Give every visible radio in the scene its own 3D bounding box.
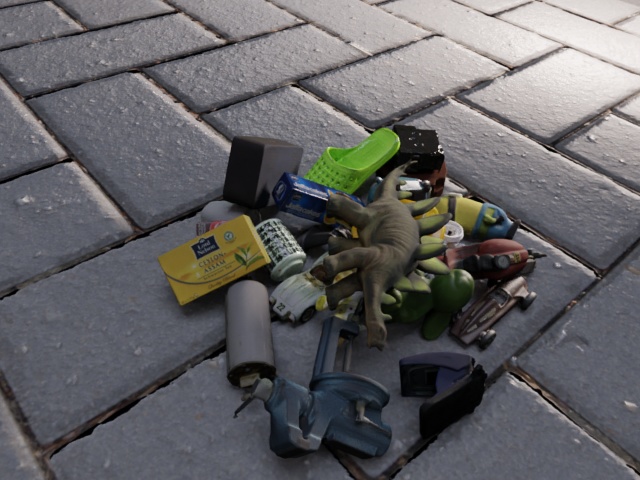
[{"bbox_3d":[-0.112,-0.139,1.101,0.073,0.131,0.229,18,13,15],"label":"radio"}]

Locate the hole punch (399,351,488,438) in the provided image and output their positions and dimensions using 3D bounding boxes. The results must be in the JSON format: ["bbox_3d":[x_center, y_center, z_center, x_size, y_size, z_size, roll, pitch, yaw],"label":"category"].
[{"bbox_3d":[0.181,0.219,0.810,0.116,0.142,0.092,-23,45,-11],"label":"hole punch"}]

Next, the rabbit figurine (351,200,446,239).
[{"bbox_3d":[0.139,0.009,1.028,0.163,0.121,0.173,18,77,24],"label":"rabbit figurine"}]

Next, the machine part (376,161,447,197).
[{"bbox_3d":[0.214,-0.161,1.267,0.179,0.056,0.179,3,44,-3],"label":"machine part"}]

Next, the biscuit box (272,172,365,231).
[{"bbox_3d":[0.003,-0.072,1.084,0.202,0.059,0.063,15,34,-35],"label":"biscuit box"}]

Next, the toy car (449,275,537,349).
[{"bbox_3d":[0.313,0.121,0.979,0.202,0.053,0.089,-29,56,-33],"label":"toy car"}]

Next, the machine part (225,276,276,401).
[{"bbox_3d":[-0.117,0.152,0.887,0.079,0.079,0.243,-3,43,-9],"label":"machine part"}]

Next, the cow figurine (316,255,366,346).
[{"bbox_3d":[0.048,0.109,0.930,0.098,0.068,0.167,25,64,-35],"label":"cow figurine"}]

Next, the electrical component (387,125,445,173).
[{"bbox_3d":[0.210,-0.210,1.236,0.134,0.058,0.115,2,43,-6],"label":"electrical component"}]

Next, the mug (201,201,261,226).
[{"bbox_3d":[-0.181,-0.048,1.091,0.107,0.080,0.109,16,52,20],"label":"mug"}]

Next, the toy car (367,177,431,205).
[{"bbox_3d":[0.158,-0.091,1.156,0.161,0.109,0.103,-13,26,-32],"label":"toy car"}]

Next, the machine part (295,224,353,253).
[{"bbox_3d":[-0.002,-0.003,1.054,0.139,0.039,0.084,-7,21,46],"label":"machine part"}]

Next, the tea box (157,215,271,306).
[{"bbox_3d":[-0.183,0.035,0.944,0.170,0.068,0.098,-28,90,1],"label":"tea box"}]

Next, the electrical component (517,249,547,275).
[{"bbox_3d":[0.388,0.039,1.046,0.102,0.045,0.078,-1,15,-36],"label":"electrical component"}]

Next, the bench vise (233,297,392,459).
[{"bbox_3d":[0.011,0.204,0.788,0.224,0.128,0.241,20,52,-8],"label":"bench vise"}]

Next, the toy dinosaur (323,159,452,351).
[{"bbox_3d":[0.108,-0.011,0.868,0.199,0.104,0.472,2,40,4],"label":"toy dinosaur"}]

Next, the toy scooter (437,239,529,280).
[{"bbox_3d":[0.276,0.042,0.978,0.184,0.075,0.135,-9,-2,34],"label":"toy scooter"}]

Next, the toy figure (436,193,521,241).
[{"bbox_3d":[0.323,-0.043,1.133,0.180,0.082,0.089,24,44,16],"label":"toy figure"}]

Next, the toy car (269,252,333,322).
[{"bbox_3d":[-0.005,0.081,0.987,0.074,0.056,0.202,36,51,29],"label":"toy car"}]

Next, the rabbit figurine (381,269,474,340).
[{"bbox_3d":[0.176,0.101,0.913,0.170,0.158,0.121,-5,43,17],"label":"rabbit figurine"}]
